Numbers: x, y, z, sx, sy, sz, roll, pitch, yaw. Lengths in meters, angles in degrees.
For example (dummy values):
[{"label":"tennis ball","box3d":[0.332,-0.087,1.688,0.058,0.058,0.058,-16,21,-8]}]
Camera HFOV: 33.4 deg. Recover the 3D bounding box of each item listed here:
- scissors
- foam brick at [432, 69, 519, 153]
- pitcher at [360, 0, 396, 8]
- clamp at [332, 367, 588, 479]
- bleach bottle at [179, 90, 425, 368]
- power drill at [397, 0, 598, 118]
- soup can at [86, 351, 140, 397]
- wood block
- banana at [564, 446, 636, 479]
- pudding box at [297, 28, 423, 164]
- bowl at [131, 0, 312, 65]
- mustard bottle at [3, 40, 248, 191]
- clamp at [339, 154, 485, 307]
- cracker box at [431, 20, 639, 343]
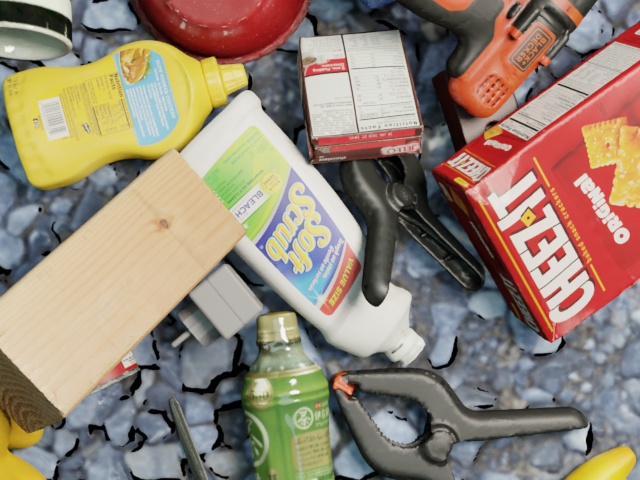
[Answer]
[{"label":"scissors","box3d":[-0.075,0.225,0.858,0.016,0.096,0.202,-13,91,-39]},{"label":"foam brick","box3d":[0.133,-0.109,0.887,0.053,0.051,0.078,-18,89,-4]},{"label":"pitcher","box3d":[0.122,-0.291,0.850,0.243,0.145,0.149,-25,91,0]},{"label":"clamp","box3d":[0.107,0.162,0.886,0.210,0.036,0.164,38,87,-1]},{"label":"bleach bottle","box3d":[-0.006,0.001,0.873,0.251,0.068,0.102,45,88,-3]},{"label":"power drill","box3d":[0.121,-0.207,0.793,0.187,0.057,0.184,35,100,-23]},{"label":"soup can","box3d":[-0.197,0.073,0.859,0.068,0.068,0.102,-25,89,-3]},{"label":"wood block","box3d":[-0.163,0.036,0.795,0.091,0.090,0.205,49,55,-9]},{"label":"banana","box3d":[0.202,0.258,0.891,0.069,0.037,0.198,20,89,-19]},{"label":"pudding box","box3d":[0.030,-0.118,0.864,0.090,0.039,0.113,-5,58,-4]},{"label":"bowl","box3d":[-0.083,-0.219,0.857,0.162,0.055,0.162,1,105,2]},{"label":"mustard bottle","box3d":[-0.153,-0.110,0.869,0.191,0.058,0.096,-16,84,-2]},{"label":"clamp","box3d":[0.055,-0.022,0.860,0.120,0.039,0.171,-14,69,-44]},{"label":"cracker box","box3d":[0.222,-0.046,0.852,0.213,0.072,0.164,-36,115,-4]}]
